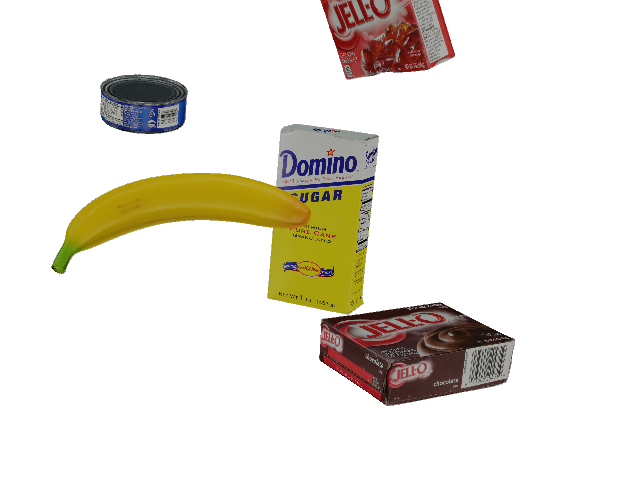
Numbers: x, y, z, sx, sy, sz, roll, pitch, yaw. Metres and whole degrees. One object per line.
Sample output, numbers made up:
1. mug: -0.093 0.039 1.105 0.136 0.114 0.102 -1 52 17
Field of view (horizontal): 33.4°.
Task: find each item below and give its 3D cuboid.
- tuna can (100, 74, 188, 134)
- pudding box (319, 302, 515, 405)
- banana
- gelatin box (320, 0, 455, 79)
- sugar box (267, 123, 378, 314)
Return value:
1. tuna can: -0.176 -0.136 1.063 0.086 0.034 0.086 5 26 -3
2. pudding box: 0.068 0.080 0.773 0.113 0.039 0.090 -3 18 -31
3. banana: -0.109 -0.021 0.821 0.197 0.069 0.037 -12 -24 -5
4. gelatin box: 0.040 -0.148 0.708 0.030 0.073 0.089 -30 20 -32
5. sugar box: 0.001 -0.022 1.059 0.093 0.176 0.048 9 16 21
